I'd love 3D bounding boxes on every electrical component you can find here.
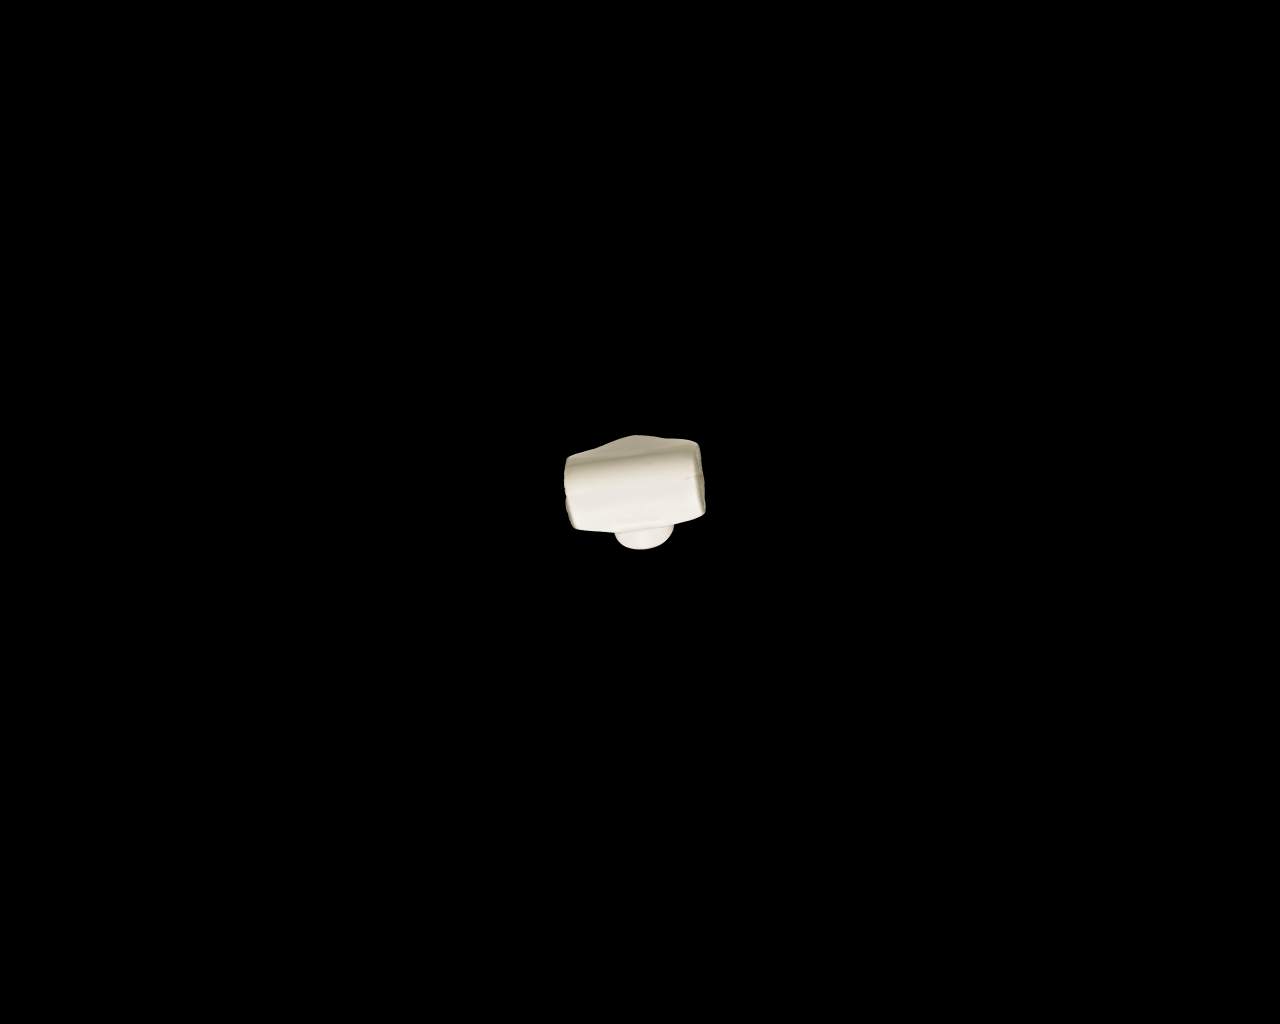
[{"bbox_3d":[0.001,-0.003,0.650,0.077,0.079,0.043,-7,40,6],"label":"electrical component"}]
